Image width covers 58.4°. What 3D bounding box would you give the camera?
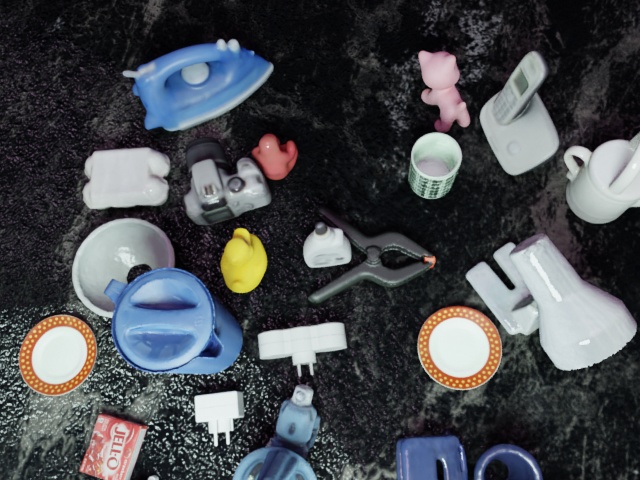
[{"bbox_3d":[-0.170,-0.112,0.970,0.143,0.101,0.137,-18,73,-1],"label":"camera"}]

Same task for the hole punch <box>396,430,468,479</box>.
[{"bbox_3d":[0.162,0.332,0.820,0.101,0.091,0.108,-4,73,3],"label":"hole punch"}]

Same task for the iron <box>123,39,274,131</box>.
[{"bbox_3d":[-0.212,-0.297,1.007,0.258,0.141,0.118,-23,73,-3],"label":"iron"}]

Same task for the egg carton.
[{"bbox_3d":[-0.335,-0.106,0.996,0.150,0.069,0.107,-4,73,3],"label":"egg carton"}]

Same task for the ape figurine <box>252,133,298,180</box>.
[{"bbox_3d":[-0.080,-0.150,0.980,0.077,0.092,0.076,8,74,7],"label":"ape figurine"}]

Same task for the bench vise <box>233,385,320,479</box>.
[{"bbox_3d":[-0.064,0.303,0.777,0.121,0.220,0.207,-3,73,3],"label":"bench vise"}]

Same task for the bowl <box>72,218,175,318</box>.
[{"bbox_3d":[-0.312,0.052,0.945,0.167,0.075,0.167,-1,73,4],"label":"bowl"}]

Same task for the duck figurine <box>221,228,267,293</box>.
[{"bbox_3d":[-0.130,0.030,0.933,0.077,0.086,0.104,4,74,6],"label":"duck figurine"}]

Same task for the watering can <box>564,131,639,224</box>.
[{"bbox_3d":[0.464,-0.100,0.873,0.172,0.194,0.101,8,74,7],"label":"watering can"}]

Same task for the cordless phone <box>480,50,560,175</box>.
[{"bbox_3d":[0.332,-0.201,0.917,0.094,0.185,0.147,-22,73,-2],"label":"cordless phone"}]

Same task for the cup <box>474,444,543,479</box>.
[{"bbox_3d":[0.246,0.341,0.809,0.118,0.095,0.091,-29,73,-5],"label":"cup"}]

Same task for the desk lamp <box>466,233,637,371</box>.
[{"bbox_3d":[0.319,0.083,0.819,0.118,0.213,0.203,-35,74,-6],"label":"desk lamp"}]

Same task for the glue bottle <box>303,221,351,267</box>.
[{"bbox_3d":[0.008,0.003,0.885,0.078,0.173,0.037,-6,73,3],"label":"glue bottle"}]

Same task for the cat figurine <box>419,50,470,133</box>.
[{"bbox_3d":[0.215,-0.265,0.980,0.067,0.118,0.127,-23,73,-3],"label":"cat figurine"}]
